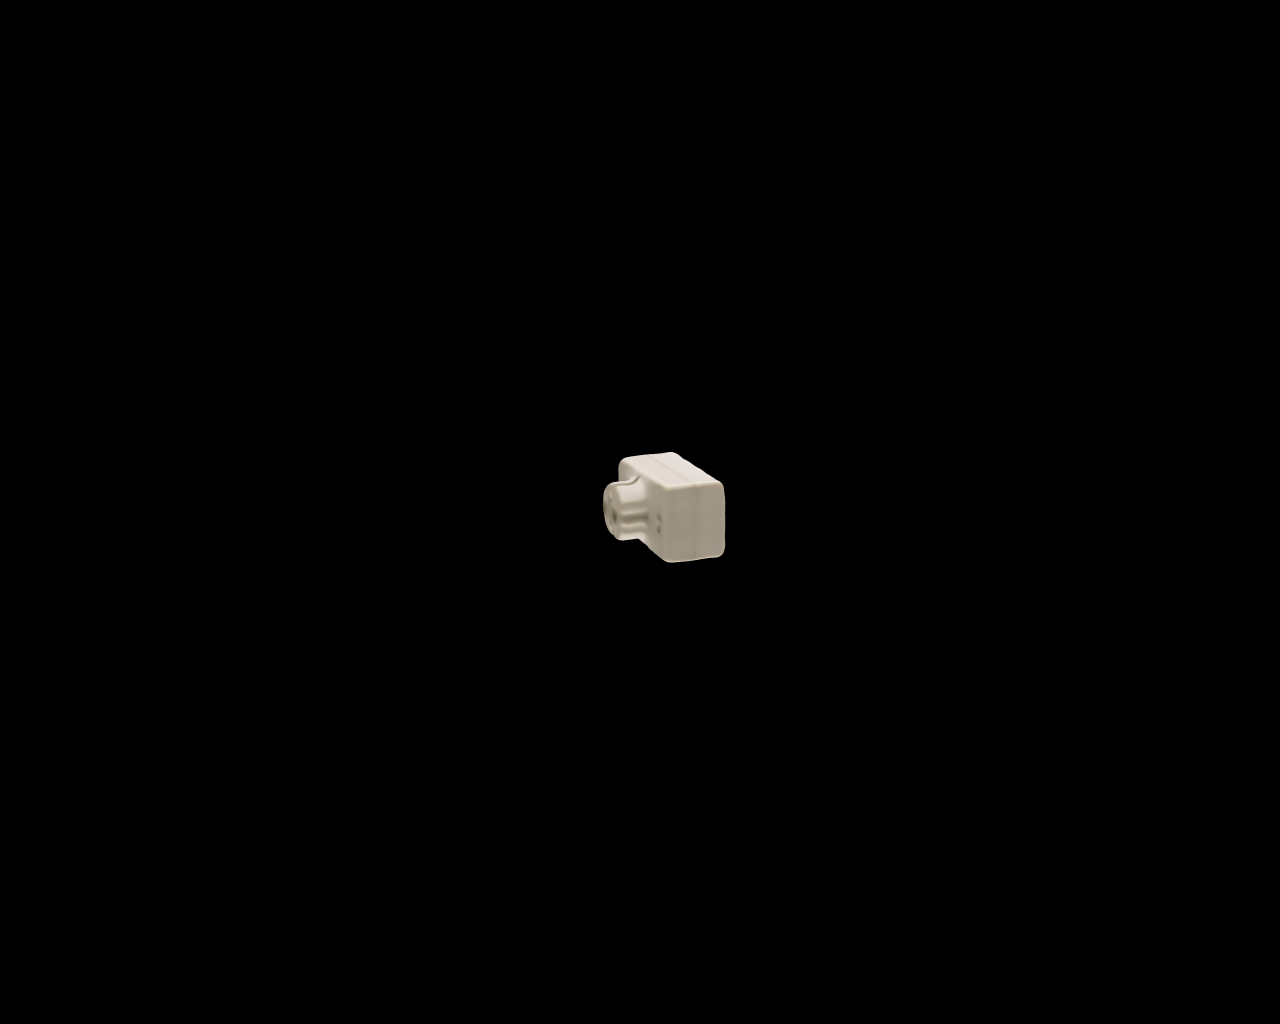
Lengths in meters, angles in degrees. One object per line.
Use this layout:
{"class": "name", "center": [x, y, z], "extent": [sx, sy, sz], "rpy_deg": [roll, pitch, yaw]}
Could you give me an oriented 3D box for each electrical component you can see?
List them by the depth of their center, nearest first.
{"class": "electrical component", "center": [0.001, -0.003, 0.650], "extent": [0.076, 0.047, 0.083], "rpy_deg": [-6, 17, -19]}
